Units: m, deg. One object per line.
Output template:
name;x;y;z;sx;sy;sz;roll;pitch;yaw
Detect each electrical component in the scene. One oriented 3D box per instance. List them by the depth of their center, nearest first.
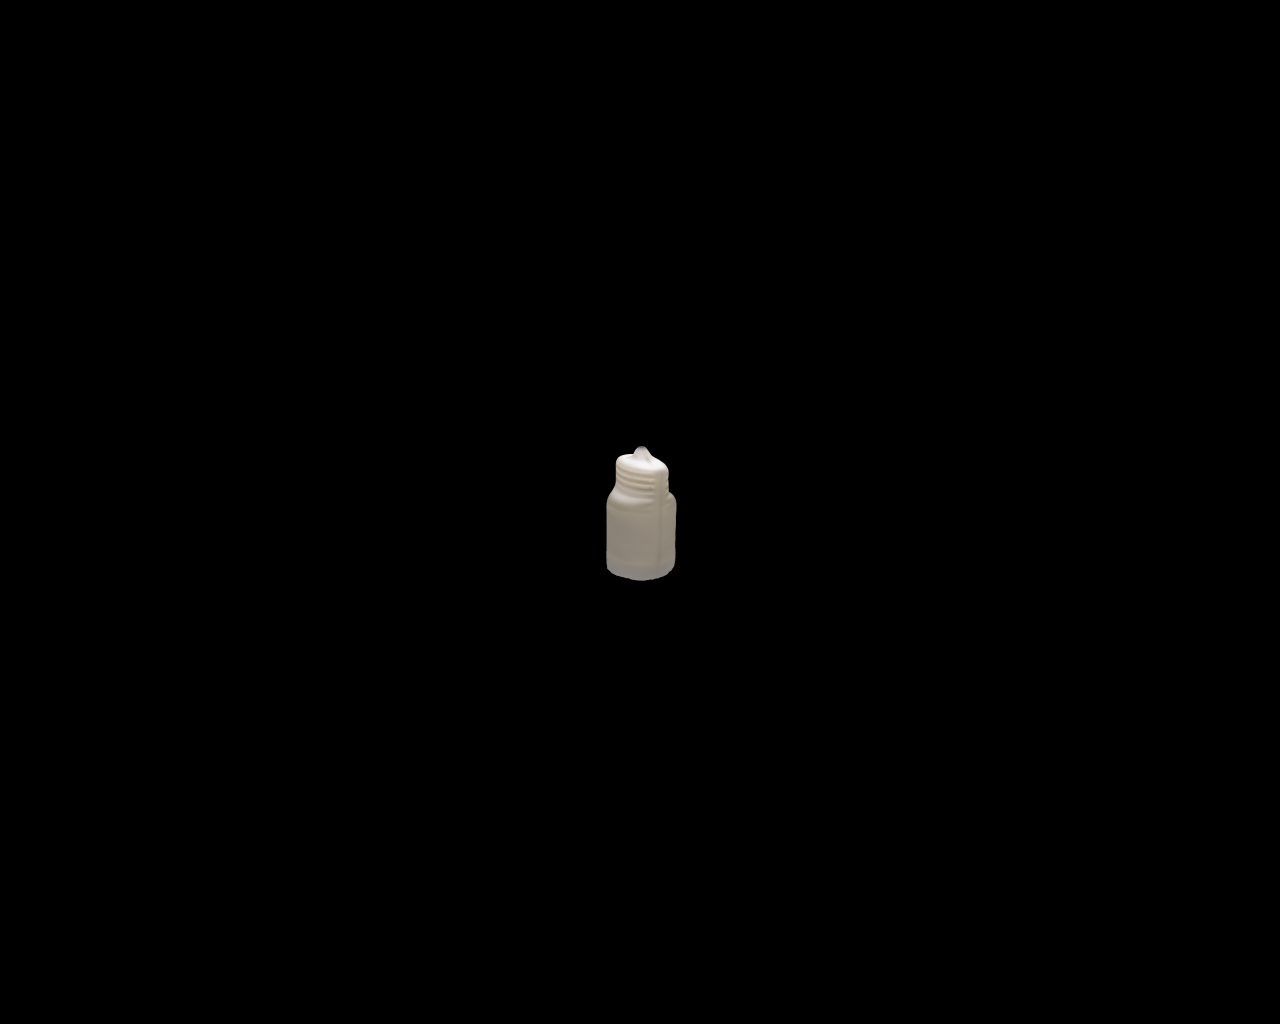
electrical component;0.001;-0.003;0.650;0.043;0.080;0.043;0;19;0
